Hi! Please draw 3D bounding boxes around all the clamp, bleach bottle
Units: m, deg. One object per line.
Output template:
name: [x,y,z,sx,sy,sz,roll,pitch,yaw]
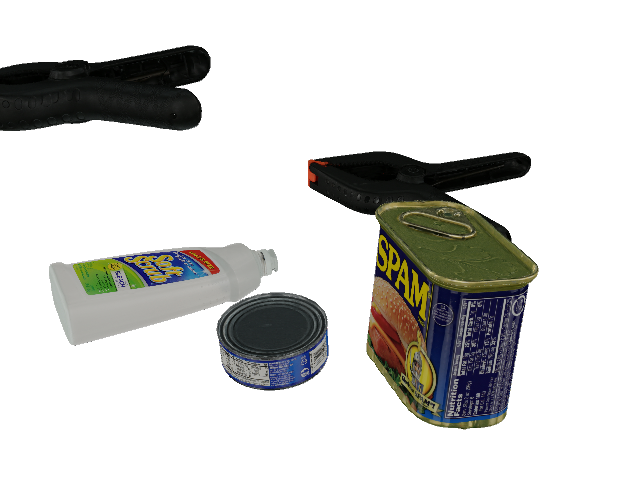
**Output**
clamp: [0.093,-0.053,0.996,0.210,0.036,0.164,12,32,19]
clamp: [-0.149,-0.099,0.686,0.171,0.039,0.120,2,20,6]
bleach bottle: [-0.173,0.046,1.214,0.250,0.068,0.103,-13,37,-20]

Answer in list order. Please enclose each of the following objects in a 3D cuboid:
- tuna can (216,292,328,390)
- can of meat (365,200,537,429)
tuna can: [-0.036,0.078,0.829,0.086,0.034,0.086,-3,31,2]
can of meat: [0.063,0.036,0.549,0.057,0.084,0.102,-3,24,-18]
